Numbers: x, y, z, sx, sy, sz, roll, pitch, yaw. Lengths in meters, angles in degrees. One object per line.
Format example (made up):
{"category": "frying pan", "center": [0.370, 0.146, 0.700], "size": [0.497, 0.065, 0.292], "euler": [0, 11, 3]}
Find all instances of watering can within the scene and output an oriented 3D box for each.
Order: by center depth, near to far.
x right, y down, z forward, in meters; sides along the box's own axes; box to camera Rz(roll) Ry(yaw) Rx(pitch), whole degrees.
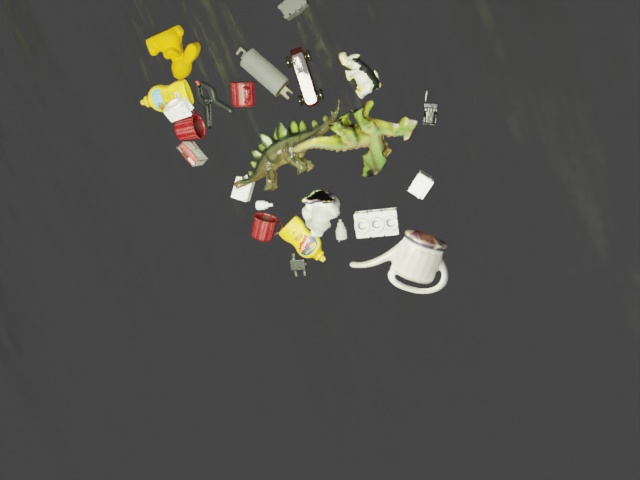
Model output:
{"category": "watering can", "center": [0.297, 0.065, 1.802], "size": [0.105, 0.347, 0.222], "euler": [-85, -166, -74]}

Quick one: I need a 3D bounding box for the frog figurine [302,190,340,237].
{"category": "frog figurine", "center": [0.006, -0.093, 1.838], "size": [0.125, 0.137, 0.156], "euler": [-100, -178, -56]}

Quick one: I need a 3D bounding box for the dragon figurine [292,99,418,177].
{"category": "dragon figurine", "center": [0.135, -0.321, 1.749], "size": [0.240, 0.409, 0.124], "euler": [58, 7, -16]}
